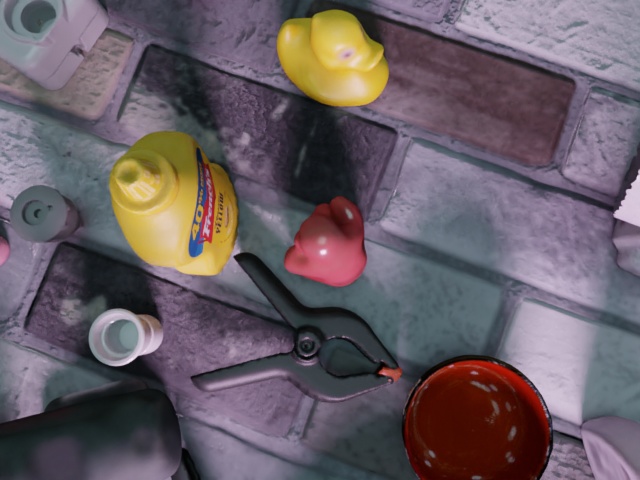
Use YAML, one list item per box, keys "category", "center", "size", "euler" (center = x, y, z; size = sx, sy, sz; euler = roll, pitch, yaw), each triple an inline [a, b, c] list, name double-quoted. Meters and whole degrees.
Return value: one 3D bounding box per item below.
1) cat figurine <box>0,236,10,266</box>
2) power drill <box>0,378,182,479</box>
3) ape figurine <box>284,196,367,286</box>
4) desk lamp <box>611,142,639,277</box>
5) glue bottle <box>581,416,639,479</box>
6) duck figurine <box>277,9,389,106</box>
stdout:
- category: "cat figurine"
  center: [-0.324, 0.013, 0.466]
  size: [0.067, 0.118, 0.128]
  euler: [23, 85, 6]
- category: "power drill"
  center: [-0.198, 0.153, 0.397]
  size: [0.229, 0.208, 0.075]
  euler: [-16, 82, 1]
- category: "ape figurine"
  center: [0.004, 0.002, 0.465]
  size: [0.078, 0.092, 0.076]
  euler: [-28, 82, -1]
- category: "desk lamp"
  center: [0.289, -0.030, 0.394]
  size: [0.203, 0.213, 0.118]
  euler: [25, 85, 6]
- category: "glue bottle"
  center: [0.237, 0.173, 0.392]
  size: [0.037, 0.173, 0.078]
  euler: [-15, 82, 1]
- category: "duck figurine"
  center: [0.010, -0.165, 0.488]
  size: [0.104, 0.086, 0.077]
  euler: [27, 85, 6]
